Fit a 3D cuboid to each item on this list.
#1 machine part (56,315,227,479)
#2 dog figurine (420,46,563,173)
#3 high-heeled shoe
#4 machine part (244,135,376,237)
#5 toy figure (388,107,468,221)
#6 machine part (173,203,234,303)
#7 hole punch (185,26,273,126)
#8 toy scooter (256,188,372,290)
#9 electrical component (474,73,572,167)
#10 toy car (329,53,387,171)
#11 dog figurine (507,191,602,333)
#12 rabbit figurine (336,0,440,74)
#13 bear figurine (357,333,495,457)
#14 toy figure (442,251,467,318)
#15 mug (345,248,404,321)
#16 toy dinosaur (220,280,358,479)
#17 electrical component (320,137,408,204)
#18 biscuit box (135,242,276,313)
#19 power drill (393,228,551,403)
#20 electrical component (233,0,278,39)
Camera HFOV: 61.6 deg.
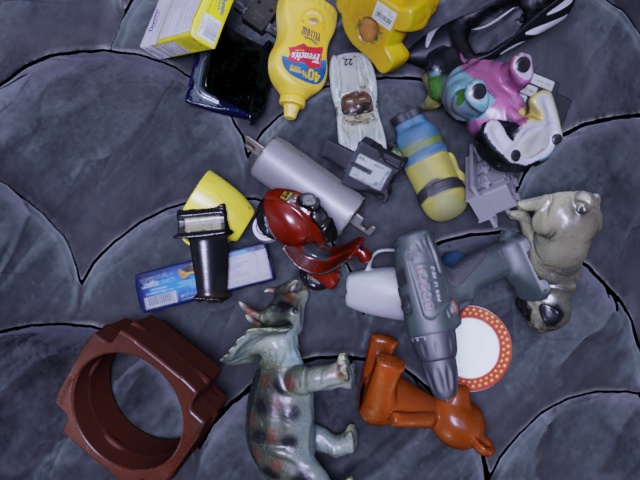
[{"bbox_3d":[-0.249,0.224,0.757,0.201,0.087,0.201,36,108,7],"label":"machine part"},{"bbox_3d":[0.228,-0.194,0.783,0.108,0.219,0.191,-35,109,-2],"label":"dog figurine"},{"bbox_3d":[0.259,-0.327,0.817,0.249,0.145,0.086,-18,85,-5],"label":"high-heeled shoe"},{"bbox_3d":[-0.018,-0.082,0.824,0.243,0.079,0.079,35,85,1],"label":"machine part"},{"bbox_3d":[0.163,-0.114,0.823,0.082,0.089,0.180,-23,90,37],"label":"toy figure"},{"bbox_3d":[-0.160,0.021,0.762,0.084,0.039,0.138,-9,91,-9],"label":"machine part"},{"bbox_3d":[-0.142,-0.253,0.838,0.115,0.092,0.142,17,77,-38],"label":"hole punch"},{"bbox_3d":[-0.002,-0.002,0.768,0.183,0.135,0.075,57,47,-24],"label":"toy scooter"},{"bbox_3d":[0.324,-0.199,0.852,0.115,0.058,0.134,25,85,-1],"label":"electrical component"},{"bbox_3d":[0.059,-0.195,0.845,0.074,0.056,0.201,-8,85,-2],"label":"toy car"},{"bbox_3d":[0.350,0.036,0.780,0.121,0.172,0.190,-3,78,9],"label":"dog figurine"},{"bbox_3d":[0.112,-0.358,0.838,0.162,0.121,0.173,37,56,20],"label":"rabbit figurine"},{"bbox_3d":[0.157,0.227,0.772,0.196,0.120,0.131,12,102,1],"label":"bear figurine"},{"bbox_3d":[0.187,0.091,0.806,0.064,0.057,0.154,21,67,3],"label":"toy figure"},{"bbox_3d":[0.092,0.067,0.809,0.107,0.081,0.109,1,102,4],"label":"mug"},{"bbox_3d":[-0.043,0.264,0.779,0.192,0.131,0.404,-1,90,11],"label":"toy dinosaur"},{"bbox_3d":[0.062,-0.111,0.794,0.119,0.048,0.074,24,113,6],"label":"electrical component"},{"bbox_3d":[-0.171,0.057,0.815,0.203,0.063,0.059,-14,87,-2],"label":"biscuit box"},{"bbox_3d":[0.209,0.083,0.749,0.207,0.086,0.232,-18,81,-10],"label":"power drill"},{"bbox_3d":[-0.092,-0.370,0.874,0.094,0.021,0.063,34,85,2],"label":"electrical component"}]
